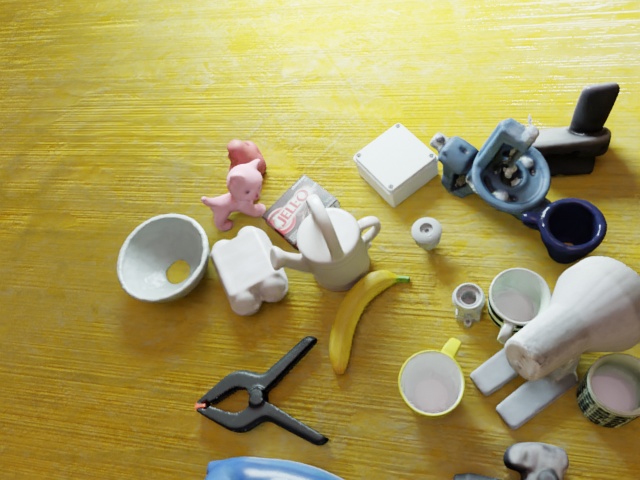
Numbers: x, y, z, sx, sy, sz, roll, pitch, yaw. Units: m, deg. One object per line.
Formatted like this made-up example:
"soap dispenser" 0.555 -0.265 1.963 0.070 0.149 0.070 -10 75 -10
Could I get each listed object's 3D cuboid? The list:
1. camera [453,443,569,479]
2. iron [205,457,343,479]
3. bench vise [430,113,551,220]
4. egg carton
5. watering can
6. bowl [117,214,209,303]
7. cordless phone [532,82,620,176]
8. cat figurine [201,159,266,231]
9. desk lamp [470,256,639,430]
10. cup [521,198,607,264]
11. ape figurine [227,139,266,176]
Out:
"camera" 0.238 0.325 0.727 0.136 0.101 0.143 7 66 17
"iron" -0.050 0.348 0.759 0.257 0.142 0.118 -2 63 12
"bench vise" 0.256 -0.116 0.877 0.206 0.220 0.121 15 68 20
"egg carton" -0.119 0.051 0.967 0.107 0.069 0.150 -29 61 -2
"watering can" 0.009 0.005 0.889 0.173 0.194 0.100 -43 62 -9
"bowl" -0.262 0.042 1.003 0.167 0.075 0.167 -5 63 11
"cordless phone" 0.384 -0.185 0.901 0.147 0.185 0.094 -7 62 10
"cat figurine" -0.150 -0.086 1.016 0.128 0.118 0.067 -25 61 0
"desk lamp" 0.307 0.137 0.740 0.203 0.214 0.117 -36 61 -6
"cup" 0.362 -0.006 0.868 0.117 0.095 0.092 13 68 19
"ape figurine" -0.143 -0.155 1.064 0.076 0.092 0.078 36 76 26
